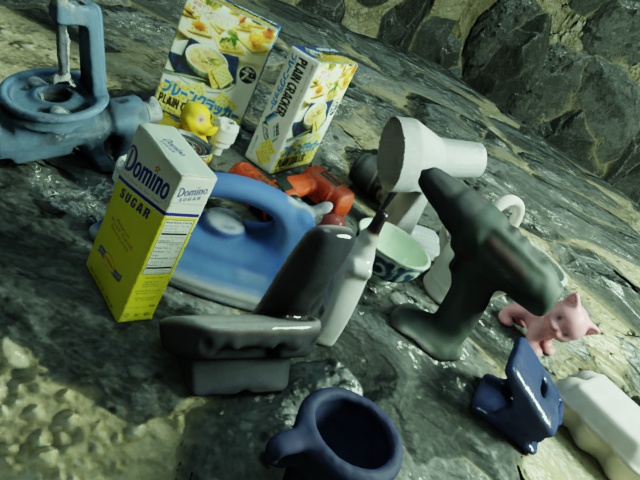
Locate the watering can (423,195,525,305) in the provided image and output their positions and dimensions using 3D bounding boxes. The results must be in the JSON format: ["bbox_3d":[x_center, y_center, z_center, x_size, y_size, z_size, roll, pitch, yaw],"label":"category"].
[{"bbox_3d":[0.255,0.019,0.882,0.172,0.194,0.101,39,28,20],"label":"watering can"}]

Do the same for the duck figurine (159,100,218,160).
[{"bbox_3d":[-0.209,-0.180,0.909,0.104,0.086,0.078,31,27,5],"label":"duck figurine"}]

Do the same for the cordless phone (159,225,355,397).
[{"bbox_3d":[-0.056,0.052,0.536,0.148,0.185,0.094,3,36,-41],"label":"cordless phone"}]

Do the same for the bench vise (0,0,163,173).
[{"bbox_3d":[-0.293,-0.197,0.709,0.121,0.219,0.208,36,27,15],"label":"bench vise"}]

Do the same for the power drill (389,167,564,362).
[{"bbox_3d":[0.182,0.046,0.749,0.229,0.208,0.076,35,27,14],"label":"power drill"}]

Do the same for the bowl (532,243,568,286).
[{"bbox_3d":[0.362,0.055,1.055,0.168,0.074,0.167,22,27,-12],"label":"bowl"}]

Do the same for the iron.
[{"bbox_3d":[-0.117,-0.021,0.655,0.259,0.141,0.118,18,28,-20],"label":"iron"}]

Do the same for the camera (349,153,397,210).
[{"bbox_3d":[0.137,-0.121,1.119,0.136,0.100,0.143,35,27,13],"label":"camera"}]

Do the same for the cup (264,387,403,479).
[{"bbox_3d":[-0.003,0.182,0.459,0.118,0.095,0.091,7,34,-36],"label":"cup"}]

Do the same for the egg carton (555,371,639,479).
[{"bbox_3d":[0.372,0.240,0.745,0.108,0.069,0.150,-2,39,-45],"label":"egg carton"}]

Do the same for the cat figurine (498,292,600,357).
[{"bbox_3d":[0.362,0.119,0.894,0.067,0.117,0.127,5,34,-38],"label":"cat figurine"}]

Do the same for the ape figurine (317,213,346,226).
[{"bbox_3d":[0.007,0.003,0.788,0.078,0.092,0.076,2,37,-42],"label":"ape figurine"}]

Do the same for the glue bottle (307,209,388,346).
[{"bbox_3d":[0.034,0.038,0.661,0.037,0.173,0.078,18,28,-20],"label":"glue bottle"}]

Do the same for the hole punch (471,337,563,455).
[{"bbox_3d":[0.255,0.187,0.702,0.101,0.091,0.109,35,27,13],"label":"hole punch"}]

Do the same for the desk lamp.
[{"bbox_3d":[0.172,-0.088,0.970,0.204,0.213,0.117,16,29,-24],"label":"desk lamp"}]
